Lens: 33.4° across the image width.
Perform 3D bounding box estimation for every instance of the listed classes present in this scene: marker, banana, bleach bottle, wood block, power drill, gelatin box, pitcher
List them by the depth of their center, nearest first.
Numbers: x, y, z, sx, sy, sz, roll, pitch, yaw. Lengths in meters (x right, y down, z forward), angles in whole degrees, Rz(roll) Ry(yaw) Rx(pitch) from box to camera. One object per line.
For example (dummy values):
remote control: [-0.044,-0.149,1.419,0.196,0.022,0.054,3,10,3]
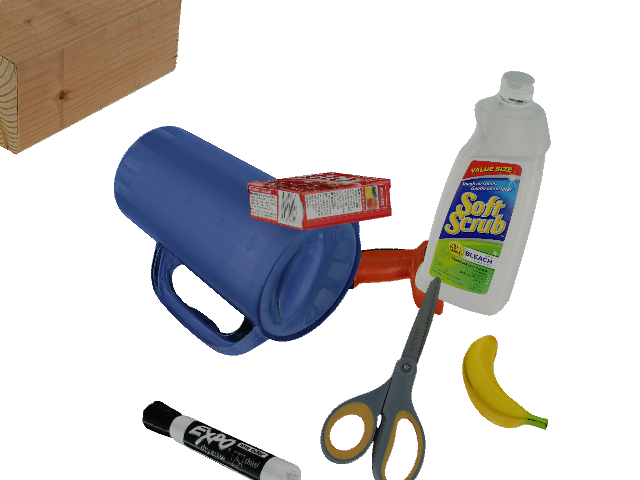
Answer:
marker: [-0.063,0.122,0.635,0.121,0.020,0.020,16,10,38]
gelatin box: [-0.002,-0.031,0.771,0.073,0.030,0.089,-9,11,-27]
wood block: [-0.225,-0.171,0.953,0.090,0.091,0.205,29,41,21]
pitcher: [-0.095,-0.008,1.030,0.243,0.145,0.148,33,34,33]
bleach bottle: [0.162,-0.049,1.048,0.103,0.251,0.068,22,38,20]
power drill: [0.044,0.045,1.193,0.188,0.057,0.184,1,29,11]
banana: [0.203,0.169,1.265,0.069,0.037,0.198,10,24,-15]

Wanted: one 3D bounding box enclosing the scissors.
scissors: [0.053,0.116,0.914,0.096,0.201,0.016,5,-30,1]
